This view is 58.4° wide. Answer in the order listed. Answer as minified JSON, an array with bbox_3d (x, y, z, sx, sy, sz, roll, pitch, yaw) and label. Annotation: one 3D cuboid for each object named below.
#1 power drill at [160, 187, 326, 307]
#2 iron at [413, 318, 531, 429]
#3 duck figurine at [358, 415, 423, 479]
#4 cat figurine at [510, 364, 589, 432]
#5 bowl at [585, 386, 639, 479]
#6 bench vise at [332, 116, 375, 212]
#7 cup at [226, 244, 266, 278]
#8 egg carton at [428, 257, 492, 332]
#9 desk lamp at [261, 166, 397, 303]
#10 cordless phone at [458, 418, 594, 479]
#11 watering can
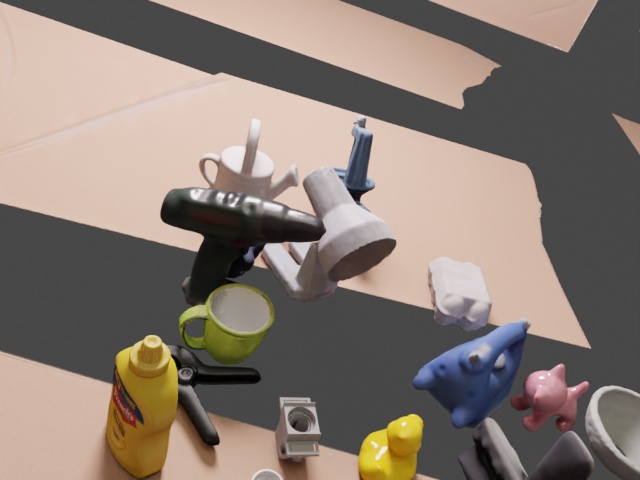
[{"bbox_3d":[-0.125,0.016,0.844,0.229,0.208,0.075,19,37,-4],"label":"power drill"},{"bbox_3d":[0.267,0.179,0.893,0.259,0.141,0.118,-21,54,-42],"label":"iron"},{"bbox_3d":[0.100,0.269,0.744,0.077,0.086,0.105,37,39,19],"label":"duck figurine"},{"bbox_3d":[0.359,0.239,0.884,0.128,0.118,0.067,4,40,-22],"label":"cat figurine"},{"bbox_3d":[0.477,0.315,0.884,0.167,0.075,0.167,14,37,-11],"label":"bowl"},{"bbox_3d":[0.073,-0.109,1.090,0.122,0.220,0.207,-11,47,-36],"label":"bench vise"},{"bbox_3d":[-0.133,0.025,0.924,0.092,0.095,0.117,0,42,-26],"label":"cup"},{"bbox_3d":[0.252,0.097,1.049,0.107,0.069,0.150,14,37,-11],"label":"egg carton"},{"bbox_3d":[0.008,0.003,0.923,0.118,0.213,0.202,-11,48,-36],"label":"desk lamp"},{"bbox_3d":[0.270,0.278,0.734,0.094,0.185,0.147,0,42,-26],"label":"cordless phone"},{"bbox_3d":[-0.126,-0.127,1.034,0.173,0.194,0.100,0,42,-26],"label":"watering can"}]
